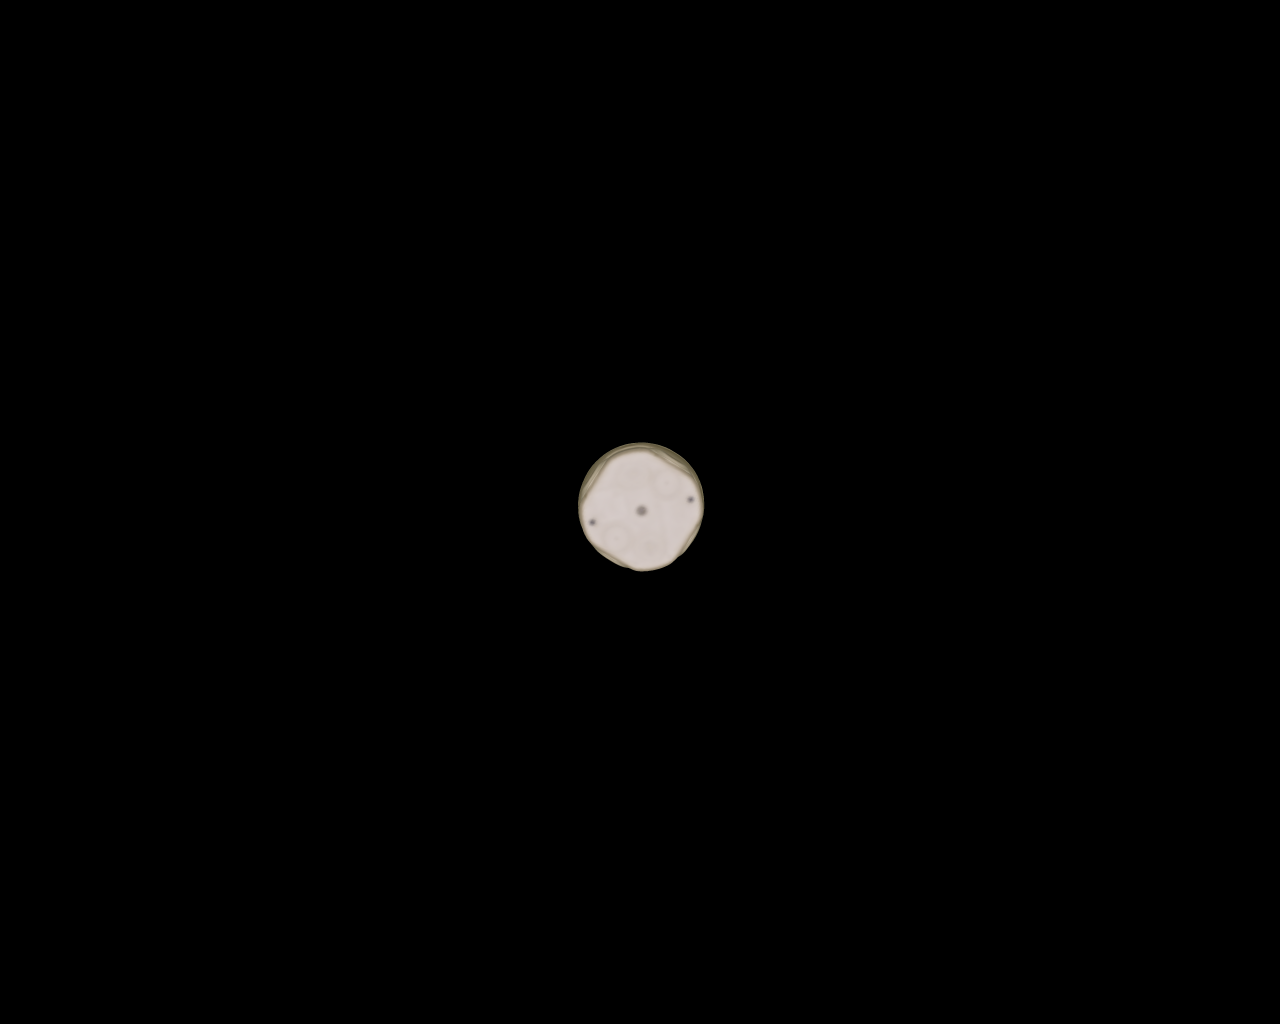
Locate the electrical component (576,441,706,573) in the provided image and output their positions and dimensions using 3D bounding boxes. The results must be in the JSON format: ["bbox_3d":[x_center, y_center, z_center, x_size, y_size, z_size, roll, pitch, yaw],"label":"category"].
[{"bbox_3d":[0.001,-0.003,0.650,0.080,0.080,0.051,0,4,0],"label":"electrical component"}]
